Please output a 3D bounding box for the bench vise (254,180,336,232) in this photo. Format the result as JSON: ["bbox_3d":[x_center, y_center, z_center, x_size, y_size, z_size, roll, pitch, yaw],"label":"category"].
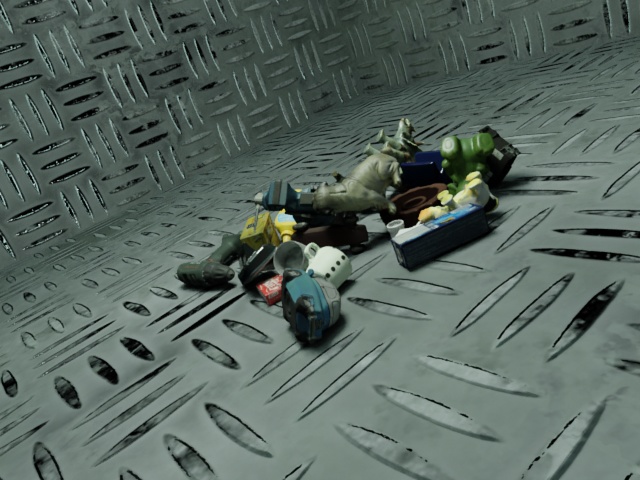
[{"bbox_3d":[-0.051,-0.079,1.410,0.224,0.129,0.240,-9,-16,8],"label":"bench vise"}]

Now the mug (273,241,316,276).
[{"bbox_3d":[-0.035,0.058,1.198,0.081,0.110,0.107,-45,-28,16],"label":"mug"}]

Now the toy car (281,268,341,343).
[{"bbox_3d":[-0.012,0.117,1.008,0.103,0.109,0.162,-8,24,-18],"label":"toy car"}]

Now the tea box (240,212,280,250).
[{"bbox_3d":[-0.161,-0.001,1.473,0.068,0.098,0.170,-18,18,6],"label":"tea box"}]

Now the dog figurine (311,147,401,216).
[{"bbox_3d":[0.081,-0.138,1.262,0.190,0.172,0.121,4,-1,-19],"label":"dog figurine"}]

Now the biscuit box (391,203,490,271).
[{"bbox_3d":[0.254,-0.010,1.126,0.203,0.062,0.059,-24,19,-9],"label":"biscuit box"}]

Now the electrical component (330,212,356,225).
[{"bbox_3d":[0.034,-0.071,1.536,0.119,0.047,0.075,-2,26,43],"label":"electrical component"}]

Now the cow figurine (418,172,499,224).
[{"bbox_3d":[0.310,-0.068,1.209,0.167,0.098,0.068,-34,18,22],"label":"cow figurine"}]

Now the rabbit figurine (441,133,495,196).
[{"bbox_3d":[0.347,-0.148,1.291,0.121,0.170,0.159,-2,-16,2],"label":"rabbit figurine"}]

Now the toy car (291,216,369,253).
[{"bbox_3d":[0.023,-0.008,1.306,0.202,0.089,0.053,-9,13,24],"label":"toy car"}]

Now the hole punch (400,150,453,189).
[{"bbox_3d":[0.289,-0.174,1.445,0.142,0.115,0.092,1,23,42],"label":"hole punch"}]

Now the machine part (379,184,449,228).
[{"bbox_3d":[0.238,-0.078,1.330,0.179,0.056,0.179,-21,17,7],"label":"machine part"}]

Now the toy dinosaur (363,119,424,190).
[{"bbox_3d":[0.241,-0.220,1.606,0.131,0.192,0.405,-56,19,34],"label":"toy dinosaur"}]

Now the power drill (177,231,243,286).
[{"bbox_3d":[-0.267,0.058,1.471,0.232,0.085,0.207,-9,30,37],"label":"power drill"}]

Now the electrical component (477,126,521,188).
[{"bbox_3d":[0.423,-0.201,1.355,0.058,0.115,0.134,-27,-24,-33],"label":"electrical component"}]

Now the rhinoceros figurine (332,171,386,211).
[{"bbox_3d":[0.103,-0.134,1.531,0.191,0.112,0.073,23,85,44],"label":"rhinoceros figurine"}]

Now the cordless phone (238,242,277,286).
[{"bbox_3d":[-0.104,0.056,1.309,0.184,0.088,0.146,-3,-15,-17],"label":"cordless phone"}]
